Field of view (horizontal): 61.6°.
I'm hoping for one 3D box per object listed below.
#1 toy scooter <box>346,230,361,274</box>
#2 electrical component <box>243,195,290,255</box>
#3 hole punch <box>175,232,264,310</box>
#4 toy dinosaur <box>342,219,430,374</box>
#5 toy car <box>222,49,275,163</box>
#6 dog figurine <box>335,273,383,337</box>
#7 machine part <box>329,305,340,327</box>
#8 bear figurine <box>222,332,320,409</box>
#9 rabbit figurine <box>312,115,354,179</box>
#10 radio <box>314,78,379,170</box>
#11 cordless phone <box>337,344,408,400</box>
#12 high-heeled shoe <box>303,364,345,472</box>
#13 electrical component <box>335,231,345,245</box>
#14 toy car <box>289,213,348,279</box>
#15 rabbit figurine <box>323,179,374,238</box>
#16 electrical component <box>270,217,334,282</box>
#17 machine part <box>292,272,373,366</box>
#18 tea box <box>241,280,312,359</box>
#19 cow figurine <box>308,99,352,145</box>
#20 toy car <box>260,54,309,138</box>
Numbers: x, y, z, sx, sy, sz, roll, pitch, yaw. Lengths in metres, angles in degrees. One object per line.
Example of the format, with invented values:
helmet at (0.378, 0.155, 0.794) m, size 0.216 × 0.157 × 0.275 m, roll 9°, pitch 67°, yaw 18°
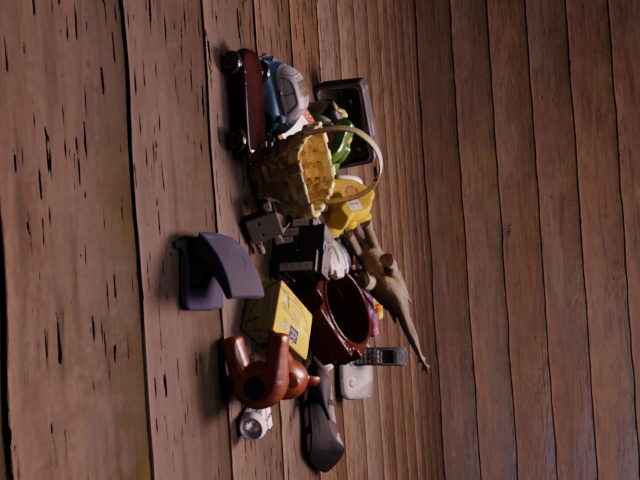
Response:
toy scooter at (0.113, 0.058, 1.556) m, size 0.183 × 0.075 × 0.135 m, roll 63°, pitch 30°, yaw -41°
electrical component at (-0.098, -0.031, 0.987) m, size 0.045 × 0.078 × 0.102 m, roll -113°, pitch 179°, yaw -56°
hole punch at (-0.147, 0.045, 0.811) m, size 0.142 × 0.092 × 0.115 m, roll 11°, pitch 72°, yaw -66°
toy dinosaur at (0.165, 0.108, 1.345) m, size 0.198 × 0.105 × 0.472 m, roll 51°, pitch 17°, yaw -47°
toy car at (-0.129, -0.238, 0.960) m, size 0.089 × 0.053 × 0.202 m, roll -5°, pitch 92°, yaw -56°
dog figurine at (0.090, 0.154, 1.431) m, size 0.191 × 0.109 × 0.219 m, roll -72°, pitch 148°, yaw -45°
machine part at (0.038, 0.204, 1.334) m, size 0.039 × 0.084 × 0.138 m, roll -57°, pitch 134°, yaw -17°
bear figurine at (-0.076, 0.220, 0.930) m, size 0.195 × 0.120 × 0.132 m, roll 9°, pitch 74°, yaw -72°
rabbit figurine at (0.023, -0.200, 1.299) m, size 0.170 × 0.121 × 0.159 m, roll 71°, pitch 22°, yaw -76°
radio at (0.075, -0.310, 1.432) m, size 0.073 × 0.131 × 0.229 m, roll -64°, pitch 145°, yaw -56°
cordless phone at (0.140, 0.344, 1.414) m, size 0.088 × 0.184 × 0.146 m, roll 25°, pitch 63°, yaw -73°
high-heeled shoe at (-0.004, 0.403, 1.214) m, size 0.145 × 0.086 × 0.248 m, roll -118°, pitch -154°, yaw -51°
electrical component at (0.026, -0.006, 1.365) m, size 0.119 × 0.048 × 0.074 m, roll -63°, pitch 143°, yaw -58°
toy car at (-0.002, -0.004, 1.163) m, size 0.073 × 0.056 × 0.202 m, roll -1°, pitch 55°, yaw -51°
rabbit figurine at (0.042, -0.066, 1.269) m, size 0.162 × 0.173 × 0.122 m, roll -24°, pitch 69°, yaw -45°
electrical component at (-0.034, 0.017, 1.088) m, size 0.058 × 0.115 × 0.134 m, roll 54°, pitch 39°, yaw -60°
machine part at (0.031, 0.160, 1.198) m, size 0.201 × 0.087 × 0.201 m, roll 56°, pitch 29°, yaw -15°
tea box at (-0.077, 0.154, 1.012) m, size 0.169 × 0.068 × 0.098 m, roll 57°, pitch 35°, yaw -56°
cow figurine at (0.041, -0.283, 1.352) m, size 0.167 × 0.098 × 0.068 m, roll 45°, pitch 43°, yaw -45°
toy car at (-0.074, -0.285, 1.056) m, size 0.109 × 0.103 × 0.161 m, roll -56°, pitch 140°, yaw -61°
